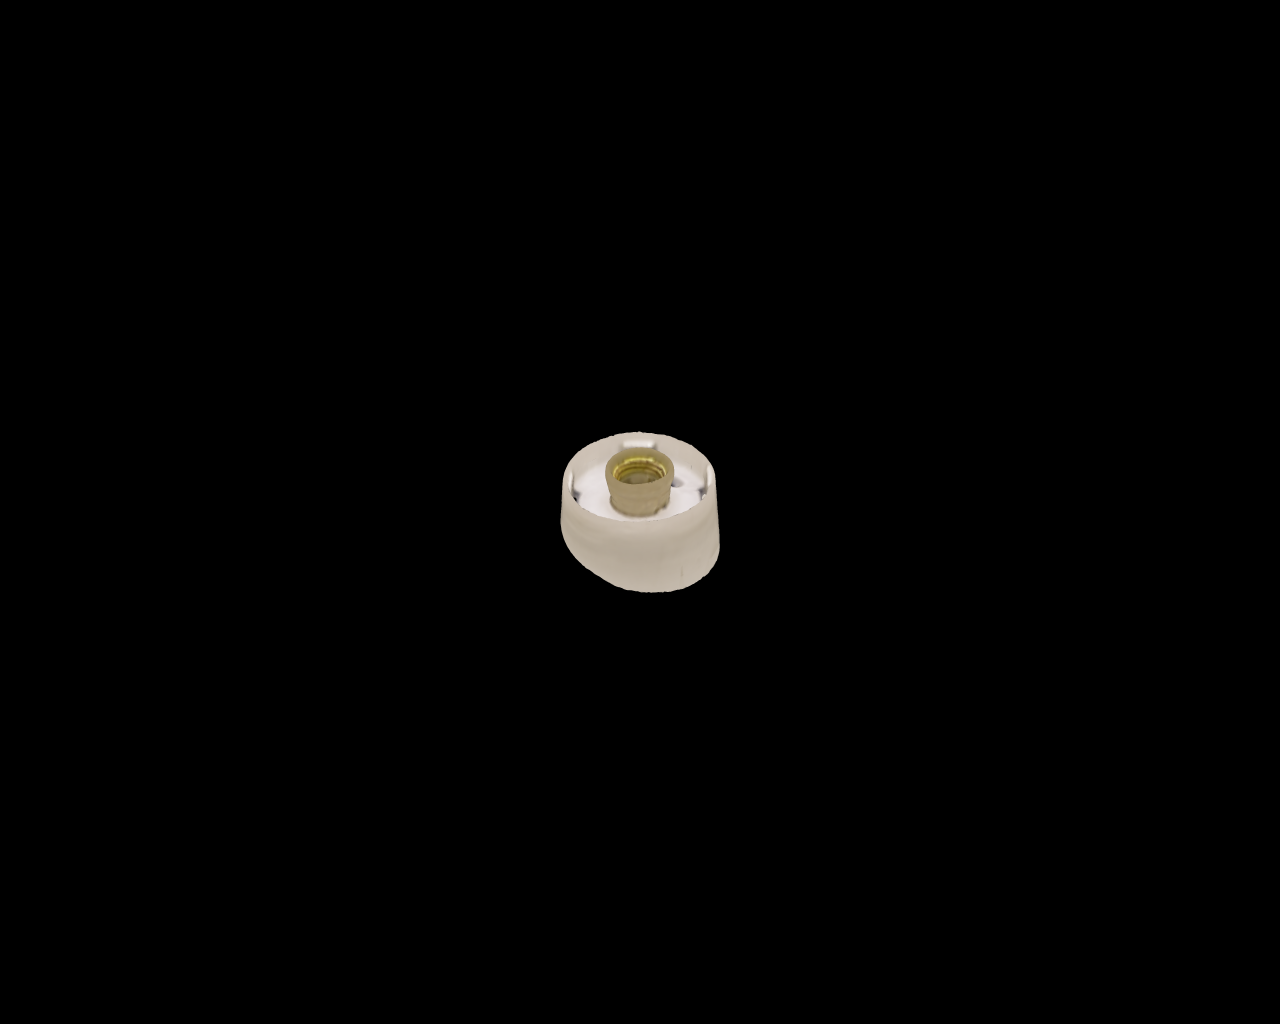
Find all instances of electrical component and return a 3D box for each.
[{"bbox_3d":[0.001,-0.003,0.650,0.099,0.064,0.099,0,39,0],"label":"electrical component"}]
